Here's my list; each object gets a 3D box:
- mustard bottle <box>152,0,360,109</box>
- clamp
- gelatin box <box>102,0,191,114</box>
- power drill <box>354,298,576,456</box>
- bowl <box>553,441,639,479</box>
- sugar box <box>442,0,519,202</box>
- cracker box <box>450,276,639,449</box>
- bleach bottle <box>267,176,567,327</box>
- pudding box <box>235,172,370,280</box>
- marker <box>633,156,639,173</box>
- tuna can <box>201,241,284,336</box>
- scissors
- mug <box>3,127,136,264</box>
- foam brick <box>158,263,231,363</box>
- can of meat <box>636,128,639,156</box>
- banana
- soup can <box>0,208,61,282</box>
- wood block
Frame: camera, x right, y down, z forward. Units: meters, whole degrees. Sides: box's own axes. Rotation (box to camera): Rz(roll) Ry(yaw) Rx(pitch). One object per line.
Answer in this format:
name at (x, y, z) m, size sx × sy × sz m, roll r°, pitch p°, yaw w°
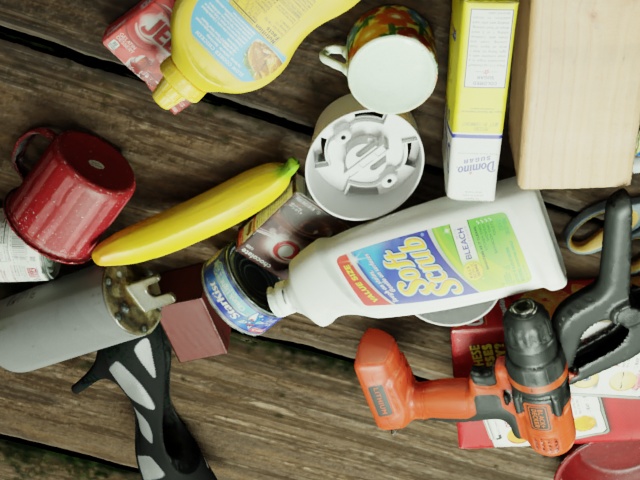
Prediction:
mustard bottle at (-0.055, -0.169, 0.809) m, size 0.192 × 0.058 × 0.096 m, roll -42°, pitch 117°, yaw 13°
clamp at (0.257, 0.047, 0.916) m, size 0.164 × 0.036 × 0.210 m, roll 25°, pitch 125°, yaw -24°
gelatin box at (-0.119, -0.156, 0.864) m, size 0.073 × 0.030 × 0.089 m, roll -31°, pitch 121°, yaw 23°
power drill at (0.129, 0.121, 0.957) m, size 0.188 × 0.057 × 0.184 m, roll 1°, pitch 132°, yaw 26°
bowl at (0.325, 0.238, 1.137) m, size 0.162 × 0.055 × 0.162 m, roll 1°, pitch 128°, yaw 1°
sugar box at (0.122, -0.127, 0.838) m, size 0.048 × 0.093 × 0.176 m, roll 4°, pitch 127°, yaw 1°
cracker box at (0.236, 0.120, 1.040) m, size 0.214 × 0.072 × 0.164 m, roll -4°, pitch 126°, yaw 7°
bleach bottle at (0.076, 0.026, 0.921) m, size 0.251 × 0.068 × 0.102 m, roll -18°, pitch 103°, yaw 16°
pudding box at (-0.006, 0.001, 0.976) m, size 0.113 × 0.039 × 0.090 m, roll 34°, pitch 122°, yaw -22°
marker at (0.252, -0.064, 0.928) m, size 0.121 × 0.020 × 0.020 m, roll -6°, pitch 127°, yaw 7°
tuna can at (-0.067, 0.043, 0.982) m, size 0.034 × 0.086 × 0.086 m, roll -38°, pitch 118°, yaw 25°
scissors at (0.319, -0.028, 0.956) m, size 0.202 × 0.016 × 0.096 m, roll -25°, pitch 124°, yaw 21°
mug at (-0.221, -0.049, 0.925) m, size 0.117 × 0.093 × 0.082 m, roll 48°, pitch 117°, yaw 12°
foam brick at (-0.122, 0.071, 1.027) m, size 0.051 × 0.053 × 0.078 m, roll -11°, pitch 126°, yaw 11°
can of meat at (0.302, -0.111, 0.867) m, size 0.084 × 0.057 × 0.102 m, roll 8°, pitch 128°, yaw -1°
banana at (-0.104, -0.025, 0.937) m, size 0.198 × 0.037 × 0.069 m, roll -27°, pitch 162°, yaw 5°
soup can at (-0.293, 0.004, 0.972) m, size 0.102 × 0.068 × 0.068 m, roll -1°, pitch 128°, yaw 2°
wood block at (0.198, -0.149, 0.819) m, size 0.090 × 0.091 × 0.206 m, roll -1°, pitch 128°, yaw 4°
